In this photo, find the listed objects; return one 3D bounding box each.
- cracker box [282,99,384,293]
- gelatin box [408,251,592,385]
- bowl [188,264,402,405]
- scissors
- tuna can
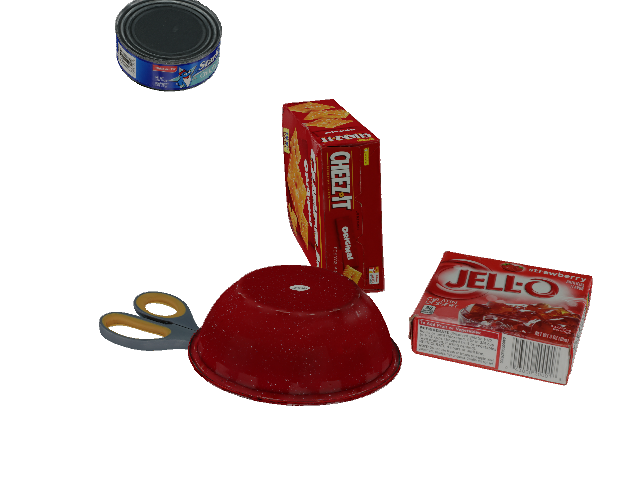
[{"bbox_3d":[0.010,-0.053,1.169,0.072,0.164,0.214,-7,20,-9],"label":"cracker box"},{"bbox_3d":[0.102,0.041,0.600,0.089,0.030,0.073,11,32,18],"label":"gelatin box"},{"bbox_3d":[-0.017,0.060,0.794,0.162,0.055,0.162,3,21,-1],"label":"bowl"},{"bbox_3d":[-0.103,0.087,0.989,0.202,0.016,0.096,10,29,4],"label":"scissors"},{"bbox_3d":[-0.124,-0.161,0.870,0.086,0.086,0.034,0,-40,-10],"label":"tuna can"}]
